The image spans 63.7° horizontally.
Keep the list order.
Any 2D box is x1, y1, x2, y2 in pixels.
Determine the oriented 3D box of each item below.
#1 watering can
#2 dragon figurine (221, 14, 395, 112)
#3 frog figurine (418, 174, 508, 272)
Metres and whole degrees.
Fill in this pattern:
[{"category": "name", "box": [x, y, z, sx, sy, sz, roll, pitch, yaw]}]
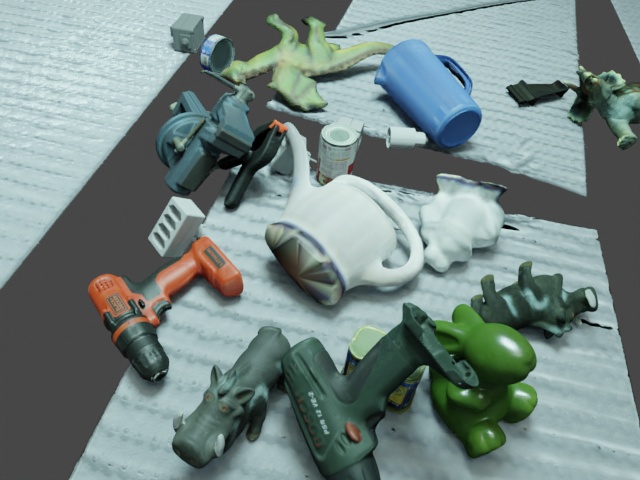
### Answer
[{"category": "watering can", "box": [0.002, -0.041, 0.819, 0.351, 0.101, 0.228, 42, 56, 16]}, {"category": "dragon figurine", "box": [-0.019, -0.382, 1.168, 0.410, 0.120, 0.248, 6, 64, 1]}, {"category": "frog figurine", "box": [0.230, -0.019, 0.859, 0.137, 0.122, 0.160, 18, 83, -1]}]
